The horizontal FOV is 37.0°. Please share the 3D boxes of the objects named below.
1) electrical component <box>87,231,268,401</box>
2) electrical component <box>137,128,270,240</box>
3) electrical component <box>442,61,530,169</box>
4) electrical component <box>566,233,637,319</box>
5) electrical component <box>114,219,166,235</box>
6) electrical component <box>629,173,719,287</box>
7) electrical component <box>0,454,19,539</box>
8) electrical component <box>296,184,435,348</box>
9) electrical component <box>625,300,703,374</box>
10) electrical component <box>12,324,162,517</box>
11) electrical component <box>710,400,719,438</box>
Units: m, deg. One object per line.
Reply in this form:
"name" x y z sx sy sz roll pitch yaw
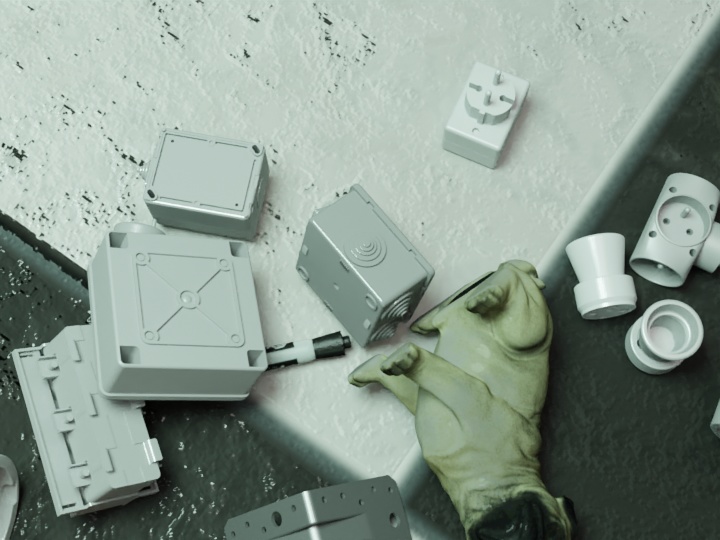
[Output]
"electrical component" -0.129 0.033 0.755 0.109 0.056 0.108 4 57 -28
"electrical component" -0.122 -0.065 0.822 0.096 0.061 0.061 10 73 3
"electrical component" 0.099 -0.128 0.835 0.047 0.076 0.065 23 74 7
"electrical component" 0.182 0.005 0.809 0.045 0.045 0.055 -7 73 -2
"electrical component" -0.172 0.000 0.813 0.040 0.040 0.078 7 73 2
"electrical component" 0.257 -0.023 0.818 0.079 0.044 0.077 26 74 8
"electrical component" -0.286 0.170 0.726 0.060 0.108 0.108 13 73 10
"electrical component" 0.000 0.000 0.783 0.048 0.099 0.099 -35 75 -24
"electrical component" 0.222 0.050 0.789 0.045 0.055 0.045 0 72 0
"electrical component" -0.188 0.103 0.761 0.079 0.063 0.121 -4 67 -44
"electrical component" 0.297 0.115 0.745 0.108 0.108 0.060 28 81 9
